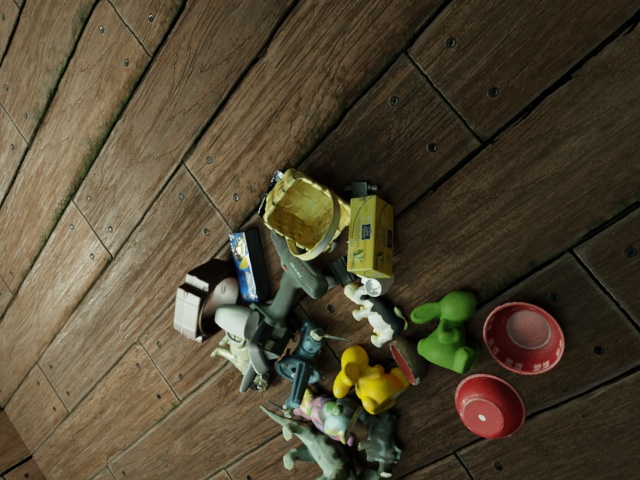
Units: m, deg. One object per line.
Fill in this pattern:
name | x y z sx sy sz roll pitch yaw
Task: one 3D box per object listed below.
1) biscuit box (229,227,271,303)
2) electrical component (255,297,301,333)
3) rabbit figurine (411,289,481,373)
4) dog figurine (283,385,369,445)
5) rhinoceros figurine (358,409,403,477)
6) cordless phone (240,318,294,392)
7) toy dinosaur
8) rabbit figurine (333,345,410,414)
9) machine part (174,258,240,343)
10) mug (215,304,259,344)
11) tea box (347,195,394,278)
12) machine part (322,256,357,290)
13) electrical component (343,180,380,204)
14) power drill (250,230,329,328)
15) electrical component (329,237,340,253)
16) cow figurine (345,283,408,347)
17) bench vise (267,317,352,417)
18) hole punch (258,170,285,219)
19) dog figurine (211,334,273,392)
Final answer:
biscuit box | -0.192 0.070 1.477 0.059 0.063 0.202 -4 101 34
electrical component | -0.129 0.218 1.485 0.134 0.058 0.115 -24 88 35
rabbit figurine | 0.292 0.187 1.195 0.159 0.121 0.170 17 95 35
dog figurine | 0.004 0.442 1.408 0.219 0.191 0.108 17 69 25
rhinoceros figurine | 0.162 0.519 1.386 0.112 0.073 0.190 6 106 20
cordless phone | -0.151 0.307 1.404 0.089 0.147 0.184 27 122 2
toy dinosaur | 0.015 0.577 1.451 0.405 0.192 0.131 52 123 29
rabbit figurine | 0.107 0.342 1.331 0.173 0.162 0.121 55 139 28
machine part | -0.308 0.168 1.495 0.087 0.201 0.200 22 115 21
mug | -0.231 0.223 1.461 0.107 0.081 0.109 20 116 20
tea box | 0.115 -0.005 1.200 0.068 0.098 0.169 -7 74 33
machine part | 0.025 0.099 1.363 0.139 0.039 0.084 -29 93 34
electrical component | 0.098 -0.107 1.264 0.094 0.021 0.063 1 105 32
power drill | -0.093 0.105 1.378 0.232 0.086 0.207 39 99 32
electrical component | -0.002 -0.005 1.348 0.102 0.045 0.078 -13 69 32
cow figurine | 0.133 0.163 1.294 0.098 0.068 0.167 -37 87 29
bench vise | -0.043 0.329 1.374 0.129 0.241 0.223 30 138 -16
hole punch | -0.087 -0.103 1.354 0.116 0.092 0.142 21 115 -14
dog figurine | -0.191 0.329 1.542 0.190 0.121 0.172 39 131 4
